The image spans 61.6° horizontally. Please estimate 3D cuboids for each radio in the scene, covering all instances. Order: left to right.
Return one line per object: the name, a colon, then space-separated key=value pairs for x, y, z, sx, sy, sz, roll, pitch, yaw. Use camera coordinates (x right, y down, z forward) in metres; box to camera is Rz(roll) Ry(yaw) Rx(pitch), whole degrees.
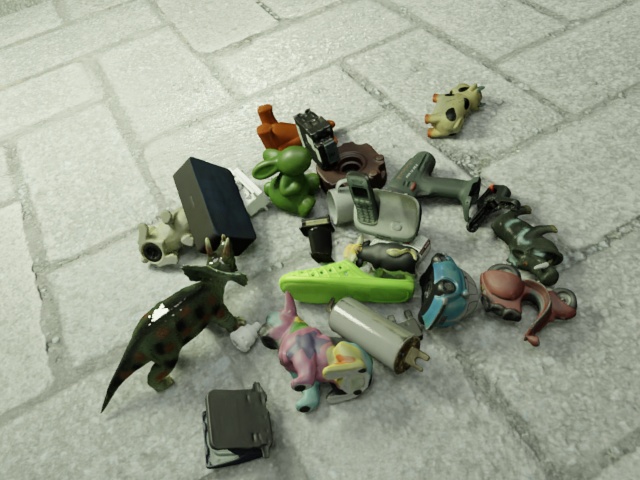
radio: x=-0.241 y=-0.075 z=1.234 sx=0.073 sy=0.131 sz=0.230 roll=-40 pitch=60 yaw=29

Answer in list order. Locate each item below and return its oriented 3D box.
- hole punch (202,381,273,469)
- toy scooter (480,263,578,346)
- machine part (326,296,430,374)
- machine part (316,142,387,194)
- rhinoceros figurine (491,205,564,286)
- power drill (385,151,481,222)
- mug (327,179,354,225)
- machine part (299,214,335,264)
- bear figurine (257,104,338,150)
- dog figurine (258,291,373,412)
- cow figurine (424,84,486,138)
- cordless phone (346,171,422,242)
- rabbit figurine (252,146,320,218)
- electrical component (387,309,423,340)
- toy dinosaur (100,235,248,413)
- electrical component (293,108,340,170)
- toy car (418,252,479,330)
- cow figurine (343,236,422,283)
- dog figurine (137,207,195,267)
hole punch: x=-0.149 y=0.329 z=0.939 sx=0.116 sy=0.092 sz=0.142 roll=6 pitch=41 yaw=-23
toy scooter: x=0.379 y=0.126 z=1.010 sx=0.184 sy=0.075 sz=0.135 roll=22 pitch=58 yaw=21
machine part: x=0.099 y=0.175 z=1.004 sx=0.244 sy=0.079 sz=0.079 roll=27 pitch=59 yaw=39
machine part: x=0.076 y=-0.174 z=1.339 sx=0.179 sy=0.056 sz=0.179 roll=-7 pitch=48 yaw=7
rhinoceros figurine: x=0.426 y=0.011 z=1.098 sx=0.112 sy=0.073 sz=0.190 roll=-20 pitch=48 yaw=-8
power drill: x=0.252 y=-0.100 z=1.234 sx=0.208 sy=0.085 sz=0.232 roll=12 pitch=55 yaw=29
mug: x=0.076 y=-0.097 z=1.245 sx=0.107 sy=0.109 sz=0.081 roll=-12 pitch=33 yaw=-14
machine part: x=-0.003 y=-0.004 z=1.220 sx=0.084 sy=0.039 sz=0.139 roll=-7 pitch=46 yaw=-6
bear figurine: x=-0.058 y=-0.294 z=1.426 sx=0.196 sy=0.131 sz=0.120 roll=-9 pitch=53 yaw=11
dog figurine: x=-0.014 y=0.192 z=1.008 sx=0.192 sy=0.108 sz=0.219 roll=-16 pitch=46 yaw=-2
cow figurine: x=0.361 y=-0.349 z=1.418 sx=0.127 sy=0.085 sz=0.195 roll=8 pitch=49 yaw=25
cordless phone: x=0.132 y=-0.080 z=1.107 sx=0.147 sy=0.184 sz=0.089 roll=14 pitch=65 yaw=25
rabbit figurine: x=-0.070 y=-0.162 z=1.262 sx=0.159 sy=0.170 sz=0.121 roll=20 pitch=52 yaw=5
electrical component: x=0.167 y=0.179 z=1.037 sx=0.063 sy=0.021 sz=0.094 roll=-16 pitch=48 yaw=-4
toy dinosaur: x=-0.276 y=0.157 z=1.031 sx=0.131 sy=0.191 sz=0.405 roll=28 pitch=58 yaw=32
electrical component: x=-0.002 y=-0.240 z=1.304 sx=0.058 sy=0.114 sz=0.134 roll=-31 pitch=49 yaw=-8
toy car: x=0.253 y=0.105 z=1.044 sx=0.103 sy=0.109 sz=0.162 roll=18 pitch=39 yaw=-4
cow figurine: x=0.119 y=0.035 z=1.084 sx=0.168 sy=0.098 sz=0.068 roll=9 pitch=73 yaw=20
dog figurine: x=-0.339 y=-0.029 z=1.289 sx=0.172 sy=0.121 sz=0.190 roll=-25 pitch=15 yaw=20
